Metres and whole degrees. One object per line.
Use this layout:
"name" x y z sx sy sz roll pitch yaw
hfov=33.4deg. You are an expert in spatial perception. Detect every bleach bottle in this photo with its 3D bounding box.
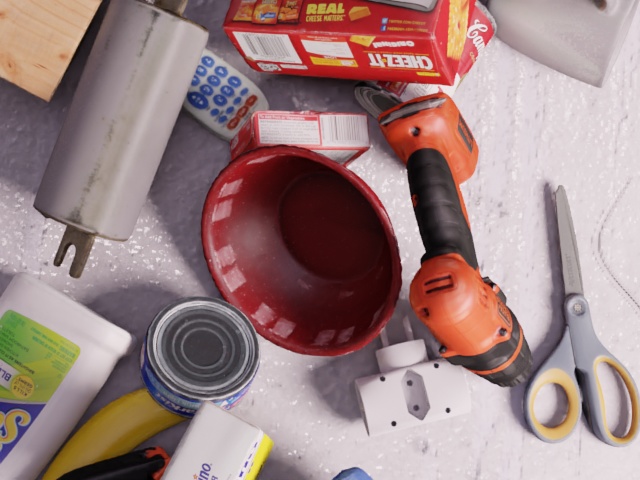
"bleach bottle" -0.238 0.153 0.759 0.102 0.068 0.251 28 82 12

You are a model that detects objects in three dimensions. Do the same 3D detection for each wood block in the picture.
"wood block" -0.262 -0.199 0.766 0.206 0.091 0.090 28 116 -15

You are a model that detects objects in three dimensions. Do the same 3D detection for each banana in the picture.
"banana" -0.159 0.170 0.771 0.197 0.037 0.069 -44 83 -9

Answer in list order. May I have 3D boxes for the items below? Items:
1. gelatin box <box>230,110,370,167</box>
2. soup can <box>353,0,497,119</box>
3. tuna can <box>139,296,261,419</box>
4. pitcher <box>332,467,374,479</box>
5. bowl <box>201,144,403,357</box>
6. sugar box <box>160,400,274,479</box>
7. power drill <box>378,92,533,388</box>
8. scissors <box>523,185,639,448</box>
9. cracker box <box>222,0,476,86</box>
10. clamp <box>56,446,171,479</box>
"gelatin box" -0.016 -0.072 0.792 0.089 0.073 0.030 -1 79 -17
"soup can" 0.080 -0.138 0.819 0.068 0.068 0.102 33 81 5
"tuna can" -0.087 0.084 0.774 0.086 0.034 0.086 8 57 -13
"pitcher" 0.074 0.269 0.721 0.145 0.149 0.243 -45 80 7
"bowl" -0.005 0.001 0.774 0.162 0.055 0.162 12 117 24
"sugar box" -0.071 0.161 0.704 0.048 0.176 0.093 27 79 4
"power drill" 0.101 0.003 0.763 0.057 0.184 0.187 -19 61 15
"scissors" 0.179 0.065 0.810 0.096 0.016 0.202 -20 80 -5
"cracker box" 0.040 -0.223 0.794 0.164 0.072 0.213 7 68 24
"clamp" -0.186 0.218 0.726 0.164 0.036 0.210 44 80 -29
